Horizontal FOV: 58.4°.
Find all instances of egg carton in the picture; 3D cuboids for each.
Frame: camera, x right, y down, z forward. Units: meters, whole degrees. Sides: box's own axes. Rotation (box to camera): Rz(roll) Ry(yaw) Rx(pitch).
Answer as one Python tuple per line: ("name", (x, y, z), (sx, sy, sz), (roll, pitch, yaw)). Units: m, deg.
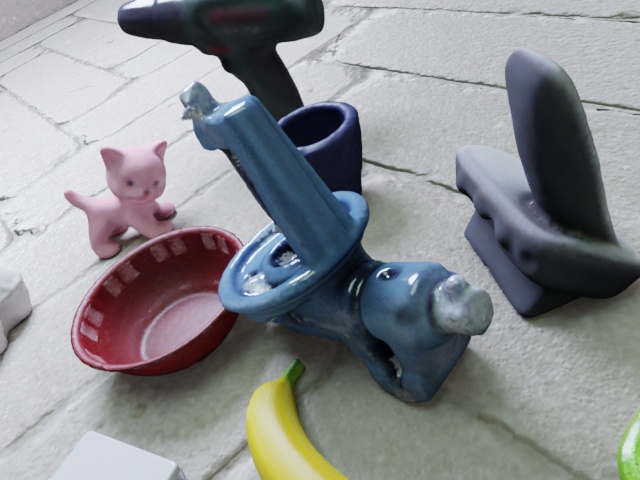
("egg carton", (-0.383, 0.080, 0.596), (0.150, 0.070, 0.107), (-9, 40, 19))

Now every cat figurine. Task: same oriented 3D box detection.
("cat figurine", (-0.216, -0.055, 0.631), (0.127, 0.118, 0.067), (-20, 37, 5))

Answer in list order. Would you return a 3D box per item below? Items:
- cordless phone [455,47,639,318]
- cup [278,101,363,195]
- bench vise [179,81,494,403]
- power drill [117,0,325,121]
("cordless phone", (0.142, -0.054, 0.384), (0.094, 0.185, 0.147), (-25, 37, -1))
("cup", (-0.008, -0.069, 0.555), (0.117, 0.095, 0.091), (-15, 38, 12))
("bench vise", (0.008, -0.007, 0.369), (0.206, 0.220, 0.121), (0, 43, 28))
("power drill", (-0.093, -0.199, 0.663), (0.229, 0.209, 0.075), (-10, 40, 18))
